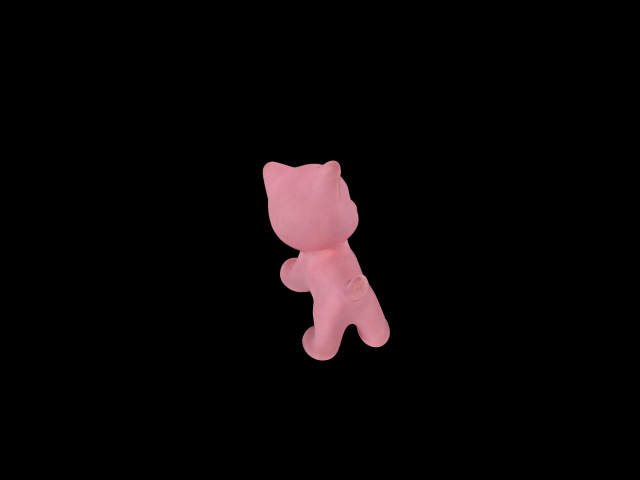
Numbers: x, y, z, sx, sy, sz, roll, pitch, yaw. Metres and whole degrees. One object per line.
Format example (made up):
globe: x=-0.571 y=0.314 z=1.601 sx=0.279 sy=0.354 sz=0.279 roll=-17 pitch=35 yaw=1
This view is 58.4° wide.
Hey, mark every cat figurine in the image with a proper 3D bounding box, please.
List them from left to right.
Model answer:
cat figurine: x=0.004 y=0.001 z=0.400 sx=0.067 sy=0.118 sz=0.127 roll=-17 pitch=51 yaw=-13
